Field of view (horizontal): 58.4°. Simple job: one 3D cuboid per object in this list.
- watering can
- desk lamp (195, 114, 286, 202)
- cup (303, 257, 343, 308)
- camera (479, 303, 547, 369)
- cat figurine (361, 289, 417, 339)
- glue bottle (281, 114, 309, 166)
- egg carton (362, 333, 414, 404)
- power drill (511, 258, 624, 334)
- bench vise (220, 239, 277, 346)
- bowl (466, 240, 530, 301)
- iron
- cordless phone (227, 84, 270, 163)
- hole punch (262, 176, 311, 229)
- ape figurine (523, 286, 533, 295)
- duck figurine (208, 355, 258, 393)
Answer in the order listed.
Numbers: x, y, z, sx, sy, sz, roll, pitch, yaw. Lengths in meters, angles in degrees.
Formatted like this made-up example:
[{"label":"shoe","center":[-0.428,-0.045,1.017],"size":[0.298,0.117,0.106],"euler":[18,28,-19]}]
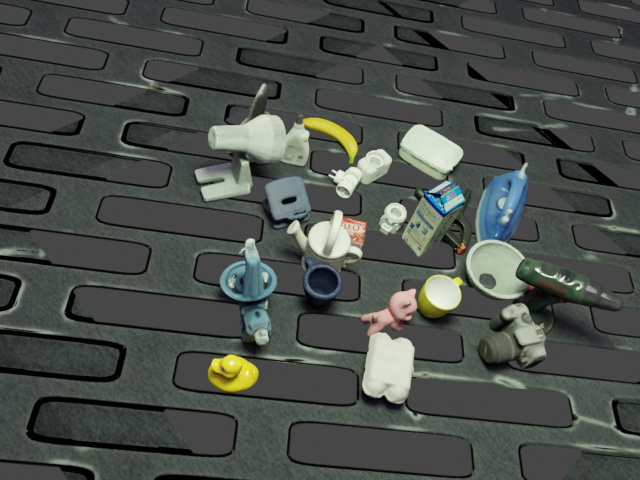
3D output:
[{"label":"watering can","center":[0.012,0.007,1.317],"size":[0.173,0.194,0.101],"euler":[-1,58,-12]},{"label":"desk lamp","center":[-0.195,-0.205,1.397],"size":[0.204,0.213,0.117],"euler":[-15,62,-20]},{"label":"cup","center":[-0.007,0.103,1.311],"size":[0.092,0.095,0.117],"euler":[-24,66,-24]},{"label":"camera","center":[0.438,0.225,1.325],"size":[0.137,0.101,0.143],"euler":[-9,60,-17]},{"label":"cat figurine","center":[0.165,0.162,1.297],"size":[0.128,0.118,0.067],"euler":[-17,63,-21]},{"label":"glue bottle","center":[-0.060,-0.263,1.487],"size":[0.078,0.173,0.037],"euler":[12,56,-4]},{"label":"egg carton","center":[0.150,0.279,1.248],"size":[0.107,0.069,0.150],"euler":[14,56,-3]},{"label":"power drill","center":[0.550,0.137,1.340],"size":[0.229,0.208,0.076],"euler":[29,57,7]},{"label":"bench vise","center":[-0.131,0.106,1.208],"size":[0.122,0.220,0.207],"euler":[-26,66,-25]},{"label":"bowl","center":[0.434,0.087,1.428],"size":[0.167,0.075,0.167],"euler":[6,57,-8]},{"label":"iron","center":[0.490,-0.084,1.509],"size":[0.118,0.141,0.258],"euler":[25,56,5]},{"label":"cordless phone","center":[-0.177,-0.305,1.482],"size":[0.094,0.185,0.147],"euler":[17,56,0]},{"label":"hole punch","center":[-0.079,-0.095,1.425],"size":[0.109,0.091,0.101],"euler":[-17,63,-21]},{"label":"ape figurine","center":[0.543,0.102,1.431],"size":[0.078,0.092,0.076],"euler":[-24,65,-24]},{"label":"duck figurine","center":[-0.177,0.266,1.176],"size":[0.104,0.086,0.077],"euler":[8,57,-6]}]
